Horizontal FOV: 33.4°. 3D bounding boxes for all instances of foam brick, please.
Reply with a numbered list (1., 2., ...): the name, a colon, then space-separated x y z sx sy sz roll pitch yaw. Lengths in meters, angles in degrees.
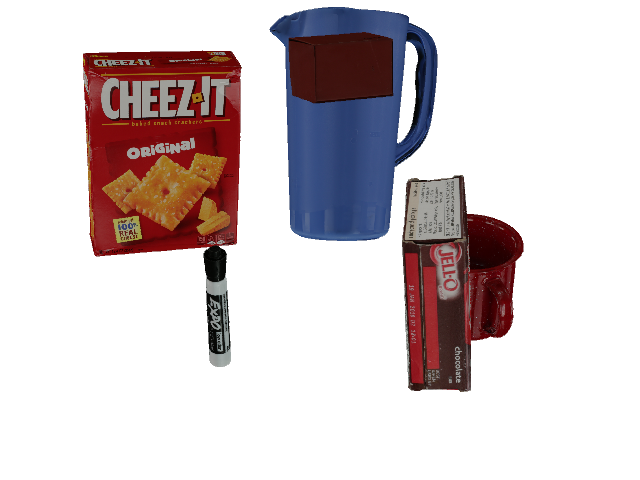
1. foam brick: 0.018 -0.150 0.923 0.078 0.051 0.053 -9 20 -24

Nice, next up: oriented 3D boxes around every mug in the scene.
1. mug: 0.135 0.040 0.939 0.093 0.081 0.117 -15 35 -19

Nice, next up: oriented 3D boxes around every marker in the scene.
1. marker: -0.086 0.055 0.889 0.020 0.121 0.020 1 36 -1

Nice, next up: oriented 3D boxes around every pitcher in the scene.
1. pitcher: 0.034 -0.125 1.144 0.149 0.243 0.144 4 8 23

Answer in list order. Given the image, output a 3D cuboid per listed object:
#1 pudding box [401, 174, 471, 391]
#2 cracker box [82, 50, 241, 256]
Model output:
1. pudding box: 0.067 0.021 0.612 0.039 0.090 0.113 -1 21 5
2. cracker box: -0.172 -0.095 1.168 0.164 0.214 0.072 -4 26 -16
